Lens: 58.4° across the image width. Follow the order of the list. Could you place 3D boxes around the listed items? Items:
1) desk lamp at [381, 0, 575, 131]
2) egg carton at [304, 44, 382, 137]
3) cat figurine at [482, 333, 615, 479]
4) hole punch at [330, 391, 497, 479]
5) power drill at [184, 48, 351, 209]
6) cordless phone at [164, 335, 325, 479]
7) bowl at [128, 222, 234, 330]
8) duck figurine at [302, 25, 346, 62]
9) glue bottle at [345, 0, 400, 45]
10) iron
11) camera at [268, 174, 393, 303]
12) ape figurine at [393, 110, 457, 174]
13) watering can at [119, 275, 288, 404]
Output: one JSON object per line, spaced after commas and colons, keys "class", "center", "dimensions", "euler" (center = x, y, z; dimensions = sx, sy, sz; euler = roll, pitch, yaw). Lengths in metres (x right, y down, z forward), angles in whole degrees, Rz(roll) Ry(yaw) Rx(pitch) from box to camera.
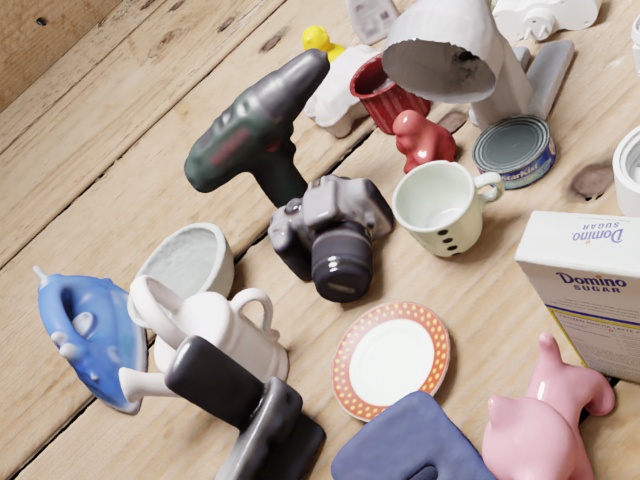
{"class": "desk lamp", "center": [0.176, -0.216, 0.634], "dimensions": [0.117, 0.214, 0.203], "euler": [8, 60, 43]}
{"class": "egg carton", "center": [0.045, -0.229, 0.868], "dimensions": [0.150, 0.070, 0.107], "euler": [-42, 39, 0]}
{"class": "cat figurine", "center": [0.157, 0.130, 0.411], "dimensions": [0.067, 0.118, 0.128], "euler": [2, 56, 40]}
{"class": "hole punch", "center": [0.079, 0.188, 0.443], "dimensions": [0.108, 0.091, 0.100], "euler": [-41, 39, 1]}
{"class": "power drill", "center": [-0.043, -0.104, 0.717], "dimensions": [0.229, 0.209, 0.075], "euler": [-27, 42, 17]}
{"class": "cordless phone", "center": [-0.093, 0.177, 0.520], "dimensions": [0.093, 0.186, 0.148], "euler": [2, 56, 40]}
{"class": "bowl", "center": [-0.175, 0.062, 0.780], "dimensions": [0.167, 0.075, 0.167], "euler": [-22, 43, 23]}
{"class": "duck figurine", "center": [0.001, -0.320, 0.974], "dimensions": [0.077, 0.086, 0.104], "euler": [-16, 46, 28]}
{"class": "glue bottle", "center": [0.065, -0.403, 0.929], "dimensions": [0.078, 0.174, 0.037], "euler": [-22, 44, 23]}
{"class": "iron", "center": [-0.330, 0.128, 0.796], "dimensions": [0.119, 0.142, 0.257], "euler": [-45, 39, -3]}
{"class": "camera", "center": [0.006, 0.002, 0.665], "dimensions": [0.143, 0.101, 0.137], "euler": [-22, 43, 23]}
{"class": "ape figurine", "center": [0.118, -0.120, 0.690], "dimensions": [0.076, 0.092, 0.077], "euler": [-25, 42, 20]}
{"class": "watering can", "center": [-0.132, 0.111, 0.605], "dimensions": [0.100, 0.195, 0.173], "euler": [20, 69, 47]}
